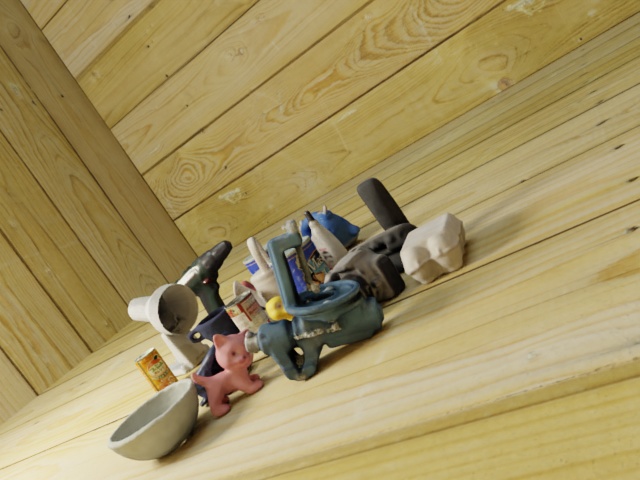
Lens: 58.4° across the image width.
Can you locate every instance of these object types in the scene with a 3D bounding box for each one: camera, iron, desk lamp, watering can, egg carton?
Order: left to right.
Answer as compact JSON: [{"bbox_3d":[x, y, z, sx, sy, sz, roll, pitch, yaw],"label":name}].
[{"bbox_3d":[-0.364,0.217,1.386,0.202,0.213,0.118,-25,12,41],"label":"desk lamp"},{"bbox_3d":[-0.115,0.082,1.300,0.173,0.194,0.100,-36,9,-17],"label":"watering can"},{"bbox_3d":[-0.002,-0.017,1.624,0.119,0.141,0.257,-38,10,-28],"label":"iron"},{"bbox_3d":[0.051,0.084,1.004,0.137,0.101,0.142,-39,11,-36],"label":"camera"},{"bbox_3d":[0.197,0.013,0.980,0.107,0.069,0.150,-29,9,23],"label":"egg carton"}]

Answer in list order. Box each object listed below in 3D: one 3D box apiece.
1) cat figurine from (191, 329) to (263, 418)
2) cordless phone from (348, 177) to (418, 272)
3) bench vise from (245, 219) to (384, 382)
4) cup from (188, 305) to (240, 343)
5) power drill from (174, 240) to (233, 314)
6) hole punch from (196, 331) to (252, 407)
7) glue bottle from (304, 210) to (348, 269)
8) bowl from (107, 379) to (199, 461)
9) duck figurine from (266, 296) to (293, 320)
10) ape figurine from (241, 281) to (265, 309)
[{"bbox_3d":[-0.157,0.214,0.975,0.128,0.118,0.067,-35,9,-11],"label":"cat figurine"},{"bbox_3d":[0.106,-0.022,1.111,0.147,0.185,0.094,-29,10,25],"label":"cordless phone"},{"bbox_3d":[-0.036,0.093,0.867,0.207,0.220,0.121,-35,9,-10],"label":"bench vise"},{"bbox_3d":[-0.231,0.217,1.302,0.118,0.095,0.091,-34,9,-9],"label":"cup"},{"bbox_3d":[-0.285,0.138,1.562,0.229,0.208,0.075,-31,9,10],"label":"power drill"},{"bbox_3d":[-0.197,0.239,1.071,0.101,0.091,0.109,-30,9,19],"label":"hole punch"},{"bbox_3d":[0.012,0.005,1.342,0.037,0.173,0.078,-39,11,-33],"label":"glue bottle"},{"bbox_3d":[-0.263,0.312,0.956,0.167,0.075,0.167,-32,9,6],"label":"bowl"},{"bbox_3d":[-0.075,0.153,1.126,0.104,0.086,0.078,-27,11,33],"label":"duck figurine"},{"bbox_3d":[-0.182,0.149,1.513,0.076,0.092,0.077,-35,9,-14],"label":"ape figurine"}]
